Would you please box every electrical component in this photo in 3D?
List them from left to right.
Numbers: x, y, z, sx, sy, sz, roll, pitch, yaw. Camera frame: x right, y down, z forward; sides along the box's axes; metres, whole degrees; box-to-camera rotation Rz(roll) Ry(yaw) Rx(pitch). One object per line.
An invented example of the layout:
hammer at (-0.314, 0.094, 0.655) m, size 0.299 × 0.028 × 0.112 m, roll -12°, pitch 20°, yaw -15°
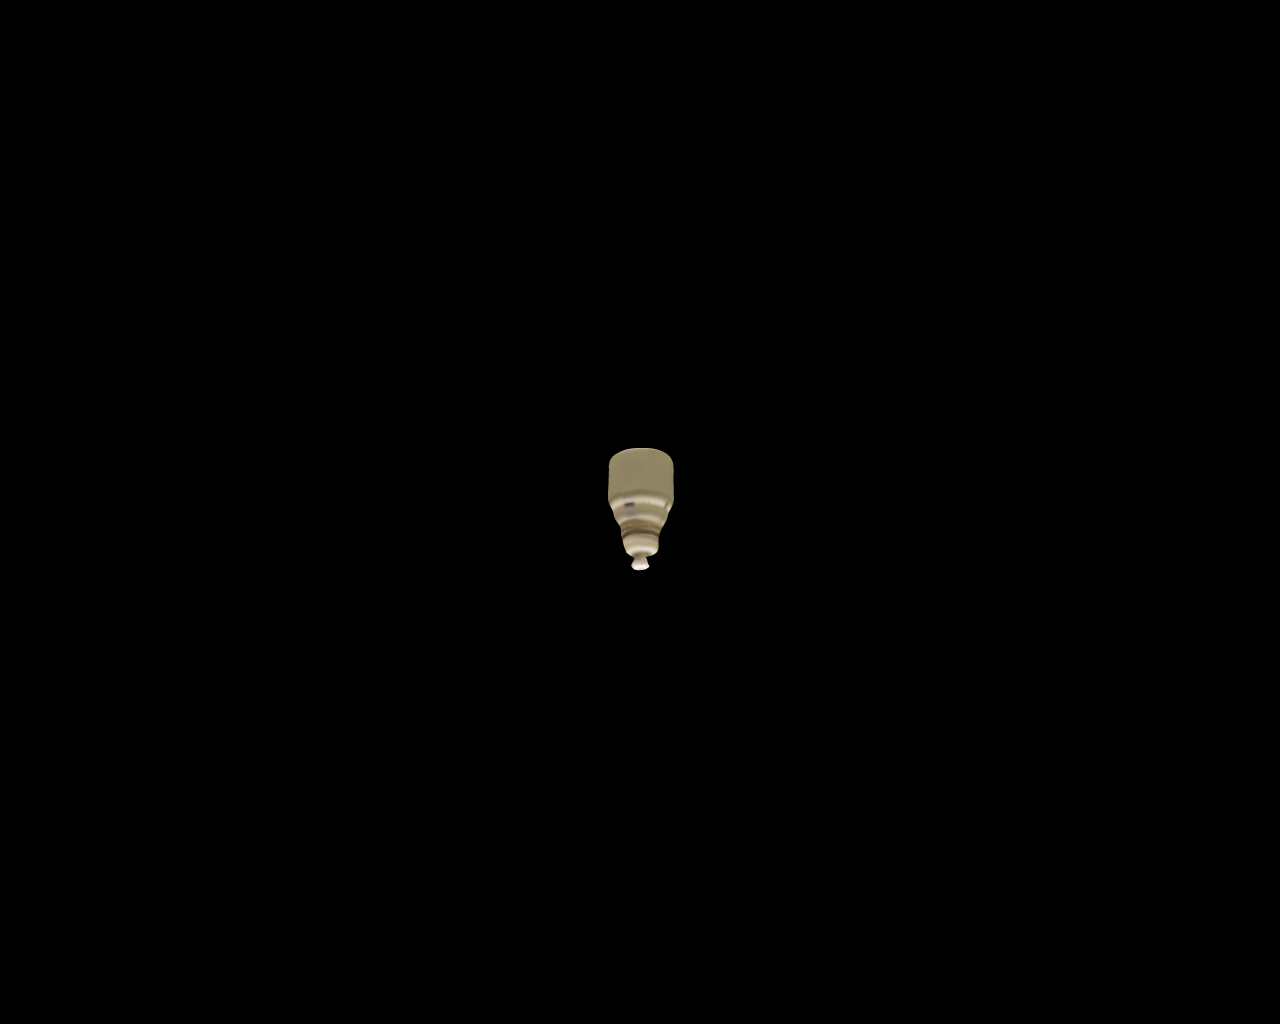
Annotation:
electrical component at (0.001, -0.003, 0.650) m, size 0.040 × 0.078 × 0.040 m, roll 0°, pitch -19°, yaw 0°
